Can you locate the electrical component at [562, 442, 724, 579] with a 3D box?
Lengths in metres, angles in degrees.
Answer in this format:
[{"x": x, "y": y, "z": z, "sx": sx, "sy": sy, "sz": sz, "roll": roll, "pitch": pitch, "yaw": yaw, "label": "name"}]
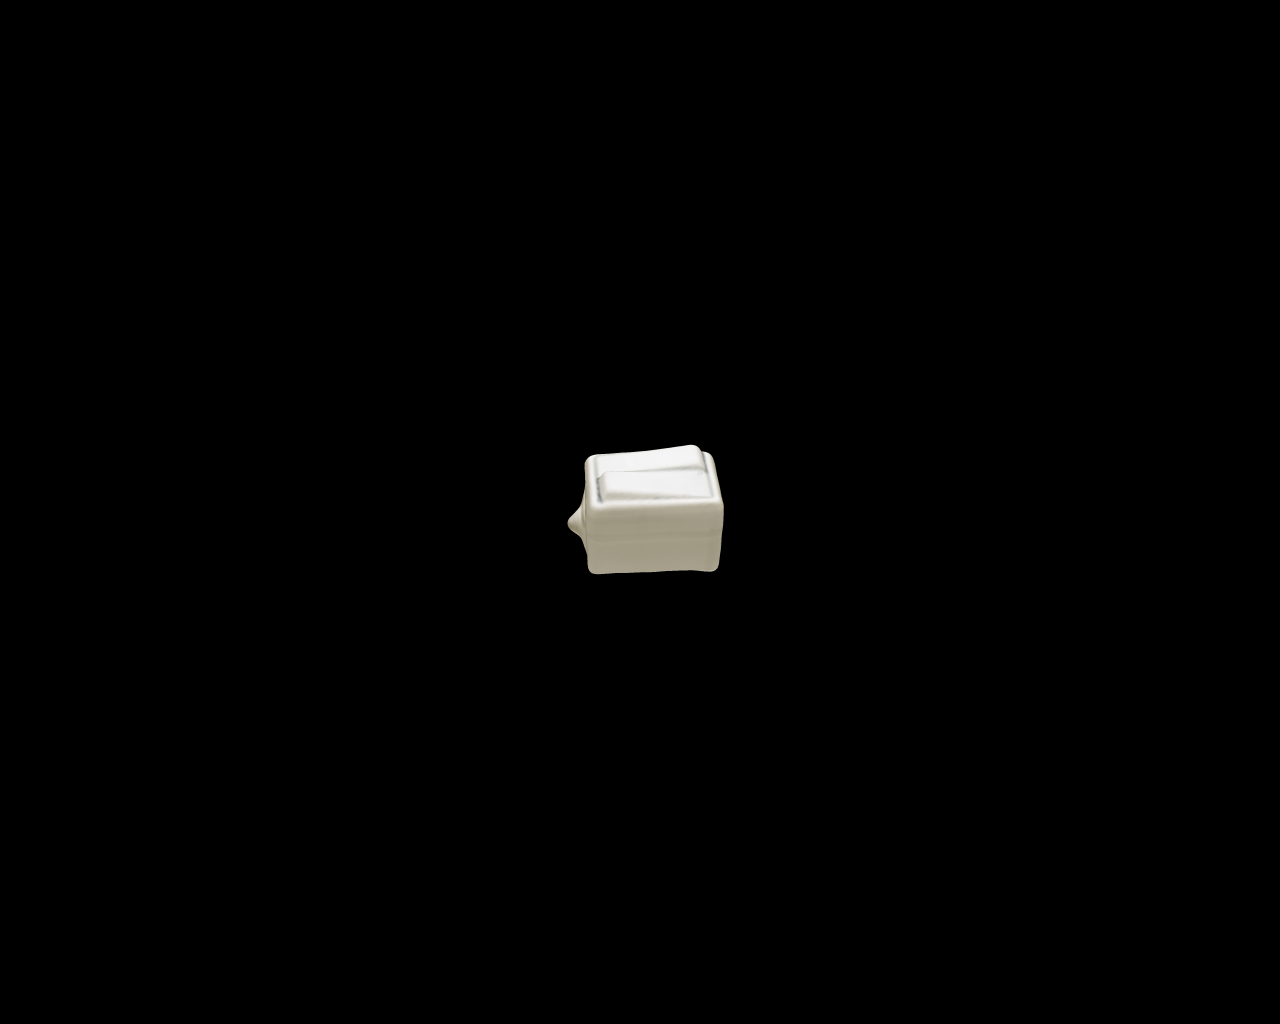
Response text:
[{"x": 0.001, "y": -0.003, "z": 0.650, "sx": 0.096, "sy": 0.061, "sz": 0.062, "roll": -2, "pitch": 36, "yaw": -2, "label": "electrical component"}]
